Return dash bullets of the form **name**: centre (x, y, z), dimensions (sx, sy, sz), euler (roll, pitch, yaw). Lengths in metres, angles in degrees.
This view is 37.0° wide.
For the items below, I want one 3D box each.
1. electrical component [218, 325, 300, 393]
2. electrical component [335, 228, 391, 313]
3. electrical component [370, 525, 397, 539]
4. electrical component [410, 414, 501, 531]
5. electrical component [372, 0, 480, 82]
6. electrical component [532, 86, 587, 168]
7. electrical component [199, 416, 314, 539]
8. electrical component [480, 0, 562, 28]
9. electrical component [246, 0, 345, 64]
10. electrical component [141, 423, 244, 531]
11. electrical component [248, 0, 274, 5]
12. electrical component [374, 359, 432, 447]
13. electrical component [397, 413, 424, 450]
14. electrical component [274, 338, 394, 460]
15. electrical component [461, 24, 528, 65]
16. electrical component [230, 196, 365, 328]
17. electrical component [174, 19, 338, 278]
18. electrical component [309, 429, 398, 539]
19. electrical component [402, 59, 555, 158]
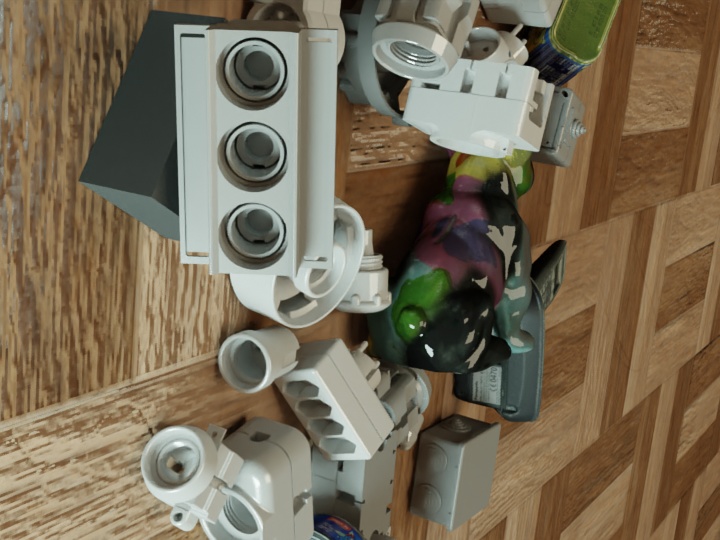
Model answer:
- **electrical component**: centre (-0.066, 0.058, 0.718), dimensions (0.046, 0.040, 0.040), euler (-18, 117, -63)
- **electrical component**: centre (0.000, 0.000, 0.806), dimensions (0.048, 0.048, 0.062), euler (-11, 104, -59)
- **electrical component**: centre (-0.015, 0.270, 0.869), dimensions (0.079, 0.063, 0.121), euler (-14, 113, -58)
- **electrical component**: centre (0.092, 0.192, 1.039), dimensions (0.100, 0.048, 0.099), euler (-12, 112, -59)
- **electrical component**: centre (0.040, -0.160, 0.695), dimensions (0.078, 0.058, 0.057), euler (42, 62, -57)
- **electrical component**: centre (0.162, -0.132, 0.981), dimensions (0.061, 0.096, 0.061), euler (21, 83, -63)
- **electrical component**: centre (-0.071, 0.157, 0.734), dimensions (0.059, 0.054, 0.095), euler (-34, 130, -51)
- **electrical component**: centre (0.149, -0.264, 0.939), dimensions (0.096, 0.062, 0.061), euler (-66, 149, -18)
- **electrical component**: centre (-0.027, -0.187, 0.669), dimensions (0.074, 0.052, 0.138), euler (-12, 111, -59)
- **electrical component**: centre (-0.106, 0.125, 0.669), dimensions (0.066, 0.048, 0.055), euler (-66, 157, -19)
- **electrical component**: centre (-0.071, -0.207, 0.579), dimensions (0.078, 0.057, 0.113), euler (-2, 103, -60)
- **electrical component**: centre (0.022, 0.104, 0.873), dimensions (0.057, 0.058, 0.078), euler (-41, 136, -42)
- **electrical component**: centre (0.040, 0.124, 0.936), dimensions (0.061, 0.035, 0.035), euler (-64, 149, -27)
- **electrical component**: centre (-0.010, 0.083, 0.788), dimensions (0.075, 0.047, 0.083), euler (-48, 116, -40)
- **electrical component**: centre (0.119, -0.179, 0.931), dimensions (0.079, 0.044, 0.077), euler (-50, 143, -17)
- **electrical component**: centre (-0.044, -0.013, 0.725), dimensions (0.099, 0.064, 0.099), euler (-34, 139, -36)
- **electrical component**: centre (-0.051, -0.064, 0.550), dimensions (0.063, 0.079, 0.121), euler (-84, 176, -70)
- **electrical component**: centre (-0.010, 0.165, 0.842), dimensions (0.050, 0.056, 0.089), euler (-21, 119, -56)
- **electrical component**: centre (0.082, -0.112, 0.752), dimensions (0.050, 0.089, 0.055), euler (16, 87, -61)
